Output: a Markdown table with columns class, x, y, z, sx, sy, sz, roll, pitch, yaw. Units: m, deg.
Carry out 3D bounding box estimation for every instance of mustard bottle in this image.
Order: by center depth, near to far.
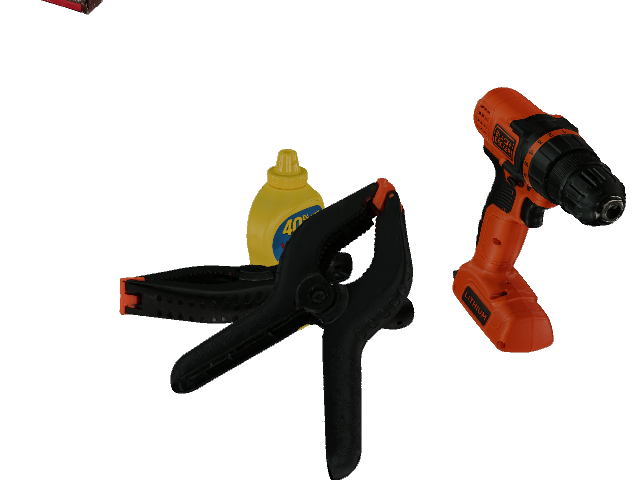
| class | x | y | z | sx | sy | sz | roll | pitch | yaw |
| --- | --- | --- | --- | --- | --- | --- | --- | --- | --- |
| mustard bottle | -0.035 | -0.001 | 1.104 | 0.058 | 0.192 | 0.096 | 20 | 30 | 38 |

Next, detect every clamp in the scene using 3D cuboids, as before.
| class | x | y | z | sx | sy | sz | roll | pitch | yaw |
| --- | --- | --- | --- | --- | --- | --- | --- | --- | --- |
| clamp | 0.007 | 0.047 | 0.605 | 0.120 | 0.171 | 0.039 | 35 | -9 | 18 |
| clamp | -0.042 | 0.040 | 0.801 | 0.209 | 0.036 | 0.165 | -3 | 12 | -22 |

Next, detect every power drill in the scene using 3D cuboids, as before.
| class | x | y | z | sx | sy | sz | roll | pitch | yaw |
| --- | --- | --- | --- | --- | --- | --- | --- | --- | --- |
| power drill | 0.167 | -0.007 | 0.843 | 0.057 | 0.188 | 0.184 | -3 | 31 | -18 |

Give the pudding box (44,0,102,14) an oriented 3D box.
| class | x | y | z | sx | sy | sz | roll | pitch | yaw |
| --- | --- | --- | --- | --- | --- | --- | --- | --- | --- |
| pudding box | -0.193 | -0.220 | 0.807 | 0.090 | 0.039 | 0.113 | 18 | 38 | 5 |
